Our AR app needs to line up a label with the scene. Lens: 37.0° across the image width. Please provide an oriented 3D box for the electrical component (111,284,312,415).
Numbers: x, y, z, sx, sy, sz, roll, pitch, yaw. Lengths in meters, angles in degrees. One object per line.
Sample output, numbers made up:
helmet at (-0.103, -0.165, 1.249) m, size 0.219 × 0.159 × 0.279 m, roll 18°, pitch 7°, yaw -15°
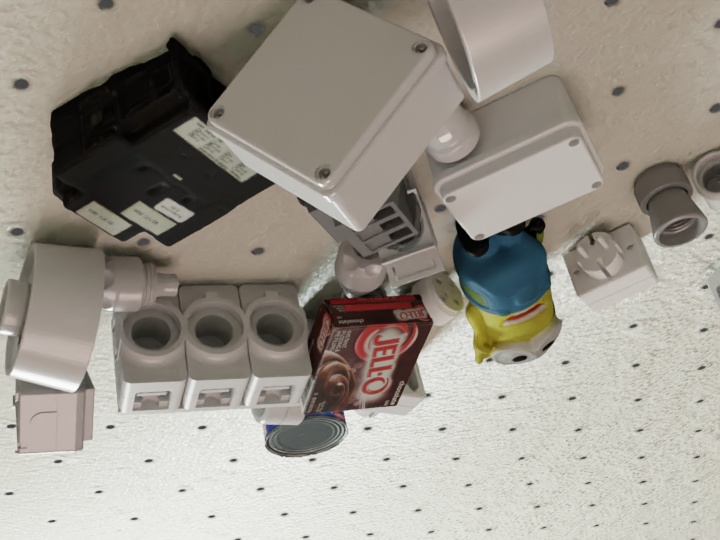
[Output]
electrical component at (-0.122, 0.061, 0.877) m, size 0.150 × 0.089 × 0.061 m, roll -1°, pitch 145°, yaw -19°

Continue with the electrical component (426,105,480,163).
electrical component at (0.056, -0.103, 0.745) m, size 0.040 × 0.040 × 0.046 m, roll -26°, pitch 138°, yaw 18°

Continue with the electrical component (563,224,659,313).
electrical component at (0.211, -0.008, 0.930) m, size 0.066 × 0.047 × 0.077 m, roll -27°, pitch 144°, yaw 20°

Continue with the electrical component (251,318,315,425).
electrical component at (-0.043, 0.095, 0.990) m, size 0.074 × 0.052 × 0.138 m, roll 6°, pitch 142°, yaw -27°

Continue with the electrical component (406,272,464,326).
electrical component at (0.057, 0.032, 0.939) m, size 0.045 × 0.045 × 0.055 m, roll 22°, pitch 132°, yaw -41°

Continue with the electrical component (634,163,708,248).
electrical component at (0.251, -0.053, 0.872) m, size 0.045 × 0.055 × 0.045 m, roll -9°, pitch 146°, yaw -6°

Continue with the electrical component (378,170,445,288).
electrical component at (0.033, -0.031, 0.812) m, size 0.042 × 0.081 × 0.064 m, roll -18°, pitch 176°, yaw 9°

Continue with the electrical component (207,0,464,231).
electrical component at (-0.015, -0.096, 0.632) m, size 0.108 × 0.109 × 0.056 m, roll -53°, pitch 147°, yaw -8°

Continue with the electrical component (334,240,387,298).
electrical component at (0.000, 0.000, 0.872) m, size 0.043 × 0.043 × 0.062 m, roll -4°, pitch 147°, yaw -15°

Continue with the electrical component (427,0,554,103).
electrical component at (0.075, -0.157, 0.613) m, size 0.060 × 0.108 × 0.108 m, roll -23°, pitch 146°, yaw 3°

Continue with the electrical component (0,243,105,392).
electrical component at (-0.230, 0.032, 0.784) m, size 0.060 × 0.108 × 0.108 m, roll 12°, pitch 139°, yaw -23°

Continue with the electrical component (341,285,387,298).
electrical component at (0.003, 0.035, 0.930) m, size 0.040 × 0.040 × 0.046 m, roll -9°, pitch 151°, yaw -7°

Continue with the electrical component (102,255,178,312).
electrical component at (-0.172, 0.011, 0.828) m, size 0.062 × 0.043 × 0.043 m, roll 2°, pitch 144°, yaw -25°

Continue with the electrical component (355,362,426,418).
electrical component at (0.013, 0.119, 1.049) m, size 0.066 × 0.047 × 0.076 m, roll 11°, pitch 139°, yaw -32°

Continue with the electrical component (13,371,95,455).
electrical component at (-0.256, 0.101, 0.893) m, size 0.061 × 0.096 × 0.061 m, roll 0°, pitch 115°, yaw -19°

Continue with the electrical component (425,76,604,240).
electrical component at (0.112, -0.079, 0.783) m, size 0.113 × 0.057 × 0.078 m, roll -24°, pitch 145°, yaw 16°

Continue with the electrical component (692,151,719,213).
electrical component at (0.296, -0.070, 0.878) m, size 0.040 × 0.040 × 0.046 m, roll -25°, pitch 151°, yaw 17°

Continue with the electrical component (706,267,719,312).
electrical component at (0.399, -0.012, 0.979) m, size 0.089 × 0.061 × 0.150 m, roll 3°, pitch 143°, yaw -23°
